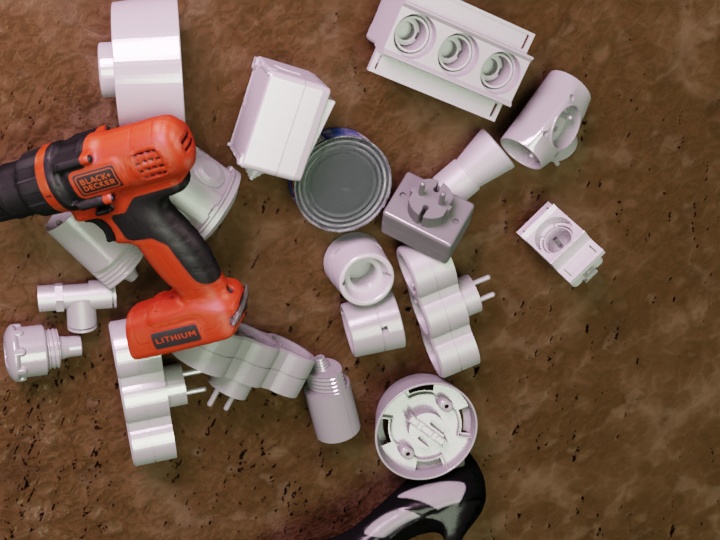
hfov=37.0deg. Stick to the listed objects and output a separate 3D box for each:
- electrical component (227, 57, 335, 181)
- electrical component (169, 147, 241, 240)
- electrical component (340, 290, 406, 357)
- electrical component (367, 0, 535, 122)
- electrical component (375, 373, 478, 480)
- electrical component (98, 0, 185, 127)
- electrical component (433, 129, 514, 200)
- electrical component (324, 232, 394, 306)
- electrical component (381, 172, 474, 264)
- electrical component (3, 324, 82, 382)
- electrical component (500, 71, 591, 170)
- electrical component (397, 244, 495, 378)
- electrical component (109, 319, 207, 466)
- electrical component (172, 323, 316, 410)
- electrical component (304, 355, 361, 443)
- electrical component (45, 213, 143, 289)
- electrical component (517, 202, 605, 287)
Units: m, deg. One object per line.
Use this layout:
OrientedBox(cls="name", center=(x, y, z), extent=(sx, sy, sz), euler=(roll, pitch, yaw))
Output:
OrientedBox(cls="electrical component", center=(-0.065, -0.116, 0.875), extent=(0.061, 0.061, 0.096), euler=(13, 108, -21))
OrientedBox(cls="electrical component", center=(-0.137, -0.058, 0.869), extent=(0.051, 0.080, 0.080), euler=(36, 99, -21))
OrientedBox(cls="electrical component", center=(0.011, 0.049, 0.973), extent=(0.047, 0.055, 0.055), euler=(-15, 116, -6))
OrientedBox(cls="electrical component", center=(0.071, -0.182, 0.886), extent=(0.121, 0.063, 0.078), euler=(18, 106, -23))
OrientedBox(cls="electrical component", center=(0.061, 0.147, 1.017), extent=(0.099, 0.064, 0.099), euler=(-1, 100, -5))
OrientedBox(cls="electrical component", center=(-0.164, -0.151, 0.808), extent=(0.060, 0.108, 0.108), euler=(-4, 113, -9))
OrientedBox(cls="electrical component", center=(0.097, -0.087, 0.948), extent=(0.065, 0.044, 0.044), euler=(-40, 117, 8))
OrientedBox(cls="electrical component", center=(0.000, 0.000, 0.952), extent=(0.055, 0.047, 0.055), euler=(-6, 114, -14))
OrientedBox(cls="electrical component", center=(0.059, -0.052, 0.913), extent=(0.066, 0.076, 0.047), euler=(27, 69, 9))
OrientedBox(cls="electrical component", center=(-0.266, 0.067, 0.904), extent=(0.062, 0.048, 0.048), euler=(-6, 114, -22))
OrientedBox(cls="electrical component", center=(0.169, -0.122, 0.948), extent=(0.077, 0.044, 0.079), euler=(-53, 142, -10))
OrientedBox(cls="electrical component", center=(0.088, 0.027, 0.987), extent=(0.074, 0.052, 0.138), euler=(-22, 117, -7))
OrientedBox(cls="electrical component", center=(-0.172, 0.103, 0.941), extent=(0.074, 0.052, 0.138), euler=(-10, 115, -13))
OrientedBox(cls="electrical component", center=(-0.108, 0.088, 0.934), extent=(0.138, 0.052, 0.073), euler=(23, 98, -44))
OrientedBox(cls="electrical component", center=(-0.029, 0.115, 0.994), extent=(0.043, 0.043, 0.081), euler=(-17, 116, -9))
OrientedBox(cls="electrical component", center=(-0.213, -0.020, 0.882), extent=(0.043, 0.043, 0.081), euler=(-40, 118, 3))
OrientedBox(cls="electrical component", center=(0.188, -0.020, 0.988), extent=(0.042, 0.081, 0.064), euler=(-44, 140, 4))
